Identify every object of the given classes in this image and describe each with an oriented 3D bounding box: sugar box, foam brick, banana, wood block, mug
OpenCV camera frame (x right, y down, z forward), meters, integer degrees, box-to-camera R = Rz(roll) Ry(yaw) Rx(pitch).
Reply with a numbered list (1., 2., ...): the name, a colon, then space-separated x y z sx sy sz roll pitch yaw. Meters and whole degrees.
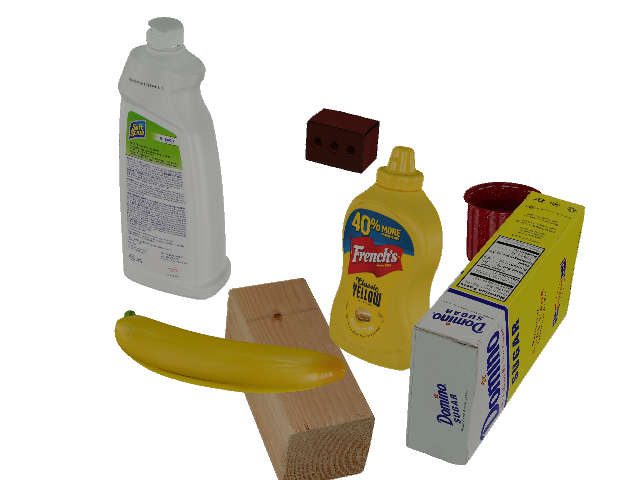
1. sugar box: 0.111 0.050 0.662 0.048 0.093 0.176 16 37 23
2. foam brick: 0.026 -0.122 1.295 0.078 0.053 0.051 15 31 21
3. banana: -0.082 0.083 0.803 0.198 0.037 0.069 13 29 21
4. wood block: -0.027 0.144 1.112 0.090 0.090 0.206 -8 42 -19
5. mug: 0.220 -0.018 1.251 0.093 0.081 0.117 20 33 38

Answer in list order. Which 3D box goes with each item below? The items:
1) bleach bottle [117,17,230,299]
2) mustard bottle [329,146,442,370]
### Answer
1. bleach bottle: -0.129 -0.073 0.950 0.103 0.251 0.068 14 33 14
2. mustard bottle: 0.061 0.012 0.944 0.096 0.192 0.058 22 22 40
